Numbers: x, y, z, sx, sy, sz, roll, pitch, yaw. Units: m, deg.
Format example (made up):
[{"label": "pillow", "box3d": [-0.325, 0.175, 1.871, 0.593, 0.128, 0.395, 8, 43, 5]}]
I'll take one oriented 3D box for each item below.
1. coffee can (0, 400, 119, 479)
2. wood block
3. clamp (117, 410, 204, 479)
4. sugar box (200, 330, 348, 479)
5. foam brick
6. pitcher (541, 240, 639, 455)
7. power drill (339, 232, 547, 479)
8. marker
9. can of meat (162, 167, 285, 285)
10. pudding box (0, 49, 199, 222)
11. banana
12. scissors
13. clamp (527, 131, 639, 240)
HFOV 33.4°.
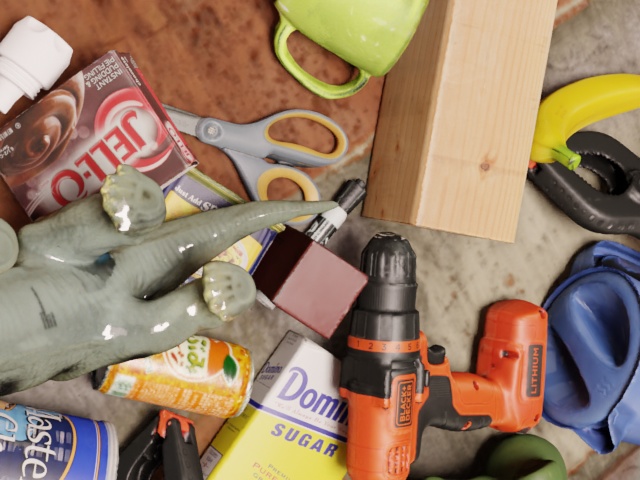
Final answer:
[{"label": "coffee can", "box3d": [-0.215, 0.155, 0.693, 0.140, 0.103, 0.103, 17, 89, -22]}, {"label": "wood block", "box3d": [0.105, -0.109, 0.805, 0.090, 0.090, 0.206, 10, 91, -24]}, {"label": "clamp", "box3d": [-0.118, 0.208, 0.739, 0.039, 0.120, 0.171, 32, 79, -59]}, {"label": "sugar box", "box3d": [-0.032, 0.166, 0.800, 0.093, 0.048, 0.176, 38, 82, -21]}, {"label": "foam brick", "box3d": [-0.010, 0.028, 0.753, 0.051, 0.078, 0.053, 35, 89, -19]}, {"label": "pitcher", "box3d": [0.303, 0.109, 0.895, 0.242, 0.145, 0.149, 20, 100, -26]}, {"label": "power drill", "box3d": [0.094, 0.086, 0.808, 0.187, 0.057, 0.184, 0, 97, -40]}, {"label": "marker", "box3d": [-0.005, 0.001, 0.808, 0.020, 0.020, 0.121, 43, 79, -20]}, {"label": "can of meat", "box3d": [-0.090, 0.000, 0.754, 0.102, 0.057, 0.084, 32, 85, -21]}, {"label": "pudding box", "box3d": [-0.150, -0.057, 0.702, 0.113, 0.039, 0.090, -33, 91, 12]}, {"label": "banana", "box3d": [0.208, -0.097, 0.851, 0.197, 0.070, 0.037, -36, 145, -45]}, {"label": "scissors", "box3d": [-0.074, -0.059, 0.776, 0.201, 0.016, 0.096, 1, 95, -22]}, {"label": "clamp", "box3d": [0.263, -0.043, 0.886, 0.210, 0.036, 0.164, 25, 54, -8]}]
